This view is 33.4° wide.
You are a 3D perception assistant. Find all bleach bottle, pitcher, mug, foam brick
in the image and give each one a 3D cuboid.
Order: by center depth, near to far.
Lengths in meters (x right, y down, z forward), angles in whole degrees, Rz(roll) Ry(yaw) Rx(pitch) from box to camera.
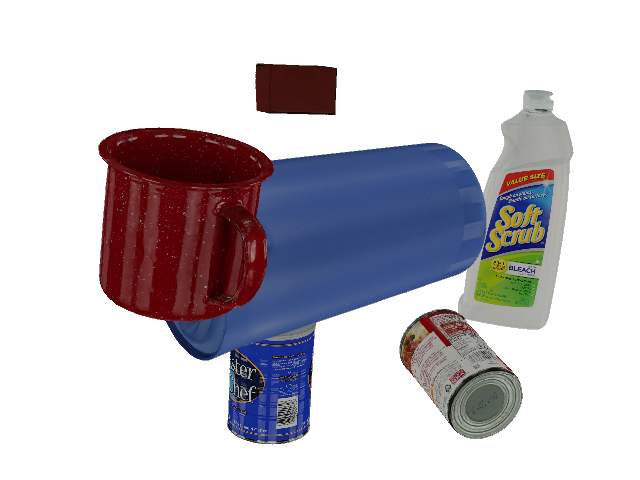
[{"bbox_3d":[-0.068,-0.004,0.573,0.093,0.081,0.117,-12,30,-43],"label":"mug"},{"bbox_3d":[-0.005,-0.002,0.802,0.242,0.145,0.149,-12,38,-31],"label":"pitcher"},{"bbox_3d":[0.210,-0.035,1.138,0.103,0.251,0.068,9,19,16],"label":"bleach bottle"},{"bbox_3d":[-0.027,-0.163,1.152,0.078,0.051,0.053,-1,12,-19],"label":"foam brick"}]

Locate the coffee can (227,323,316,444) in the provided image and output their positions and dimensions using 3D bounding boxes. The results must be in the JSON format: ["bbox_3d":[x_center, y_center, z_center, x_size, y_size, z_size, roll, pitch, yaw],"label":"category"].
[{"bbox_3d":[-0.060,0.160,1.289,0.103,0.140,0.103,3,17,-1],"label":"coffee can"}]

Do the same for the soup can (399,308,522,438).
[{"bbox_3d":[0.117,0.111,0.898,0.068,0.068,0.102,0,25,-21],"label":"soup can"}]
